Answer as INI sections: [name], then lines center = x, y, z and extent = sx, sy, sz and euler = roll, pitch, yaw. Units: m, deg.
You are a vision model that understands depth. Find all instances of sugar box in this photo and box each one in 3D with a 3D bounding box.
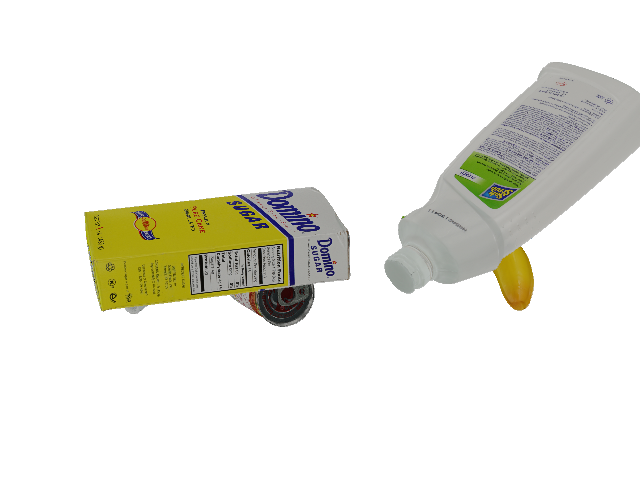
[sugar box]
center = -0.075, 0.003, 0.760
extent = 0.176, 0.048, 0.093
euler = -10, 26, -12

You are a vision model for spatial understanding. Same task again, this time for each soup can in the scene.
[soup can]
center = -0.059, 0.050, 1.189
extent = 0.068, 0.068, 0.102
euler = 0, 11, -27

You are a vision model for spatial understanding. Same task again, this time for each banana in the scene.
[banana]
center = 0.166, 0.010, 1.095
extent = 0.069, 0.037, 0.198
euler = -35, 39, -13

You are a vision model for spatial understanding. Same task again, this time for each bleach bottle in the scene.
[bleach bottle]
center = 0.138, -0.044, 0.812
extent = 0.250, 0.068, 0.103
euler = -37, 44, -28

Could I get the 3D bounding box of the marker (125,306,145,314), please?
[marker]
center = -0.138, 0.033, 0.984
extent = 0.020, 0.020, 0.120
euler = 0, 23, 31
